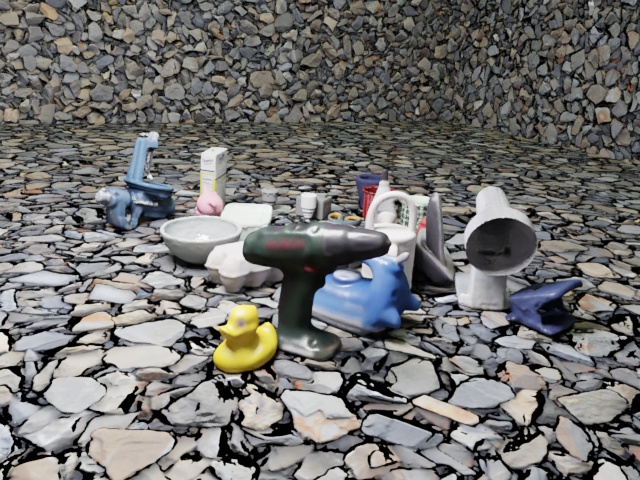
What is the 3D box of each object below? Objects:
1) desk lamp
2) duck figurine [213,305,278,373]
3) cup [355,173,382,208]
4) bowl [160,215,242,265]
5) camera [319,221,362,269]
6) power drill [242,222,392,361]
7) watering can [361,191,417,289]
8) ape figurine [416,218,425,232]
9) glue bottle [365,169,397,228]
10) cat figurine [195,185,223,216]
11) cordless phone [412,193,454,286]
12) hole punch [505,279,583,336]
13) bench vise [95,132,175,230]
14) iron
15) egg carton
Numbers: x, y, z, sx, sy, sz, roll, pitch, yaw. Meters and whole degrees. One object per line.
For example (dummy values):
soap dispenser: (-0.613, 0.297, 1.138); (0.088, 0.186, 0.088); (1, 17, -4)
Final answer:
desk lamp: (0.310, 0.020, 1.046); (0.118, 0.214, 0.203); (5, 19, 5)
duck figurine: (-0.107, 0.135, 0.837); (0.077, 0.086, 0.105); (20, 25, 40)
cup: (0.141, -0.139, 1.645); (0.092, 0.095, 0.117); (-1, 20, -13)
bowl: (-0.245, 0.007, 1.195); (0.167, 0.075, 0.167); (3, 19, -1)
camera: (0.011, 0.004, 1.208); (0.136, 0.101, 0.144); (19, 25, 37)
power drill: (-0.010, 0.068, 0.860); (0.229, 0.208, 0.076); (11, 21, 21)
watering can: (0.132, -0.002, 1.107); (0.101, 0.194, 0.172); (-4, 21, -20)
ape figurine: (0.241, -0.010, 1.302); (0.076, 0.092, 0.077); (-4, 21, -19)
glue bottle: (0.152, -0.086, 1.380); (0.078, 0.173, 0.037); (3, 19, 0)
cat figurine: (-0.259, -0.077, 1.364); (0.067, 0.118, 0.128); (4, 19, 1)
cordless phone: (0.237, -0.013, 1.169); (0.094, 0.185, 0.147); (6, 20, 8)
hole punch: (0.391, 0.104, 1.005); (0.109, 0.091, 0.100); (-14, 26, -41)
bench vise: (-0.429, -0.141, 1.364); (0.121, 0.220, 0.208); (9, 20, 15)
iron: (0.041, 0.062, 0.987); (0.257, 0.141, 0.119); (14, 22, 28)
egg carton: (-0.139, 0.047, 1.107); (0.151, 0.069, 0.107); (-13, 25, -38)
